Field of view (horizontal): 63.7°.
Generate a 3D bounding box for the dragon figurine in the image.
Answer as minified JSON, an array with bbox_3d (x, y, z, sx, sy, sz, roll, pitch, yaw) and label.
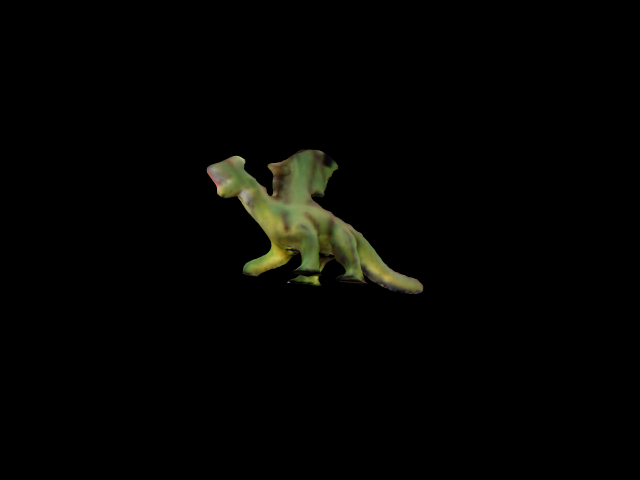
[{"bbox_3d":[0.003,-0.043,0.850,0.409,0.246,0.121,11,-21,-31],"label":"dragon figurine"}]
